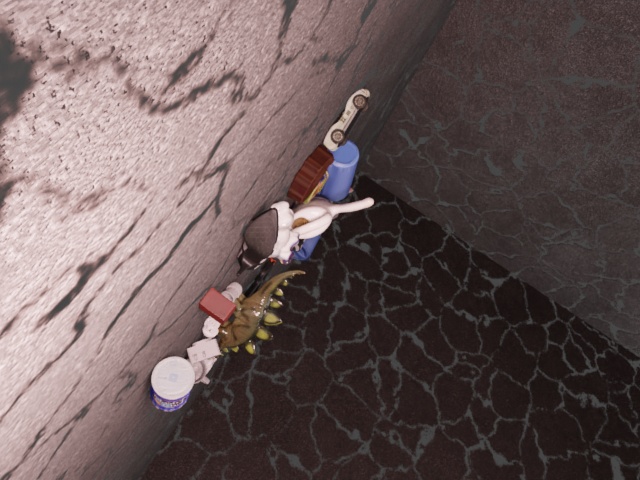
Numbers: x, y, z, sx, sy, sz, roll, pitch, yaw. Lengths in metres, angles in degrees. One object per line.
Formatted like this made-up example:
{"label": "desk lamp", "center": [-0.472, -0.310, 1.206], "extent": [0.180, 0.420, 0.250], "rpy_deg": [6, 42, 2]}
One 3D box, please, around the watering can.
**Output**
{"label": "watering can", "center": [0.005, -0.083, 1.659], "extent": [0.347, 0.103, 0.228], "rpy_deg": [-20, -163, 8]}

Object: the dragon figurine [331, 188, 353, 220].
{"label": "dragon figurine", "center": [-0.035, -0.100, 2.076], "extent": [0.412, 0.122, 0.242], "rpy_deg": [-35, -175, -6]}

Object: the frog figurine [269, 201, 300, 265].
{"label": "frog figurine", "center": [-0.124, -0.030, 1.405], "extent": [0.140, 0.123, 0.156], "rpy_deg": [-49, 138, -31]}
